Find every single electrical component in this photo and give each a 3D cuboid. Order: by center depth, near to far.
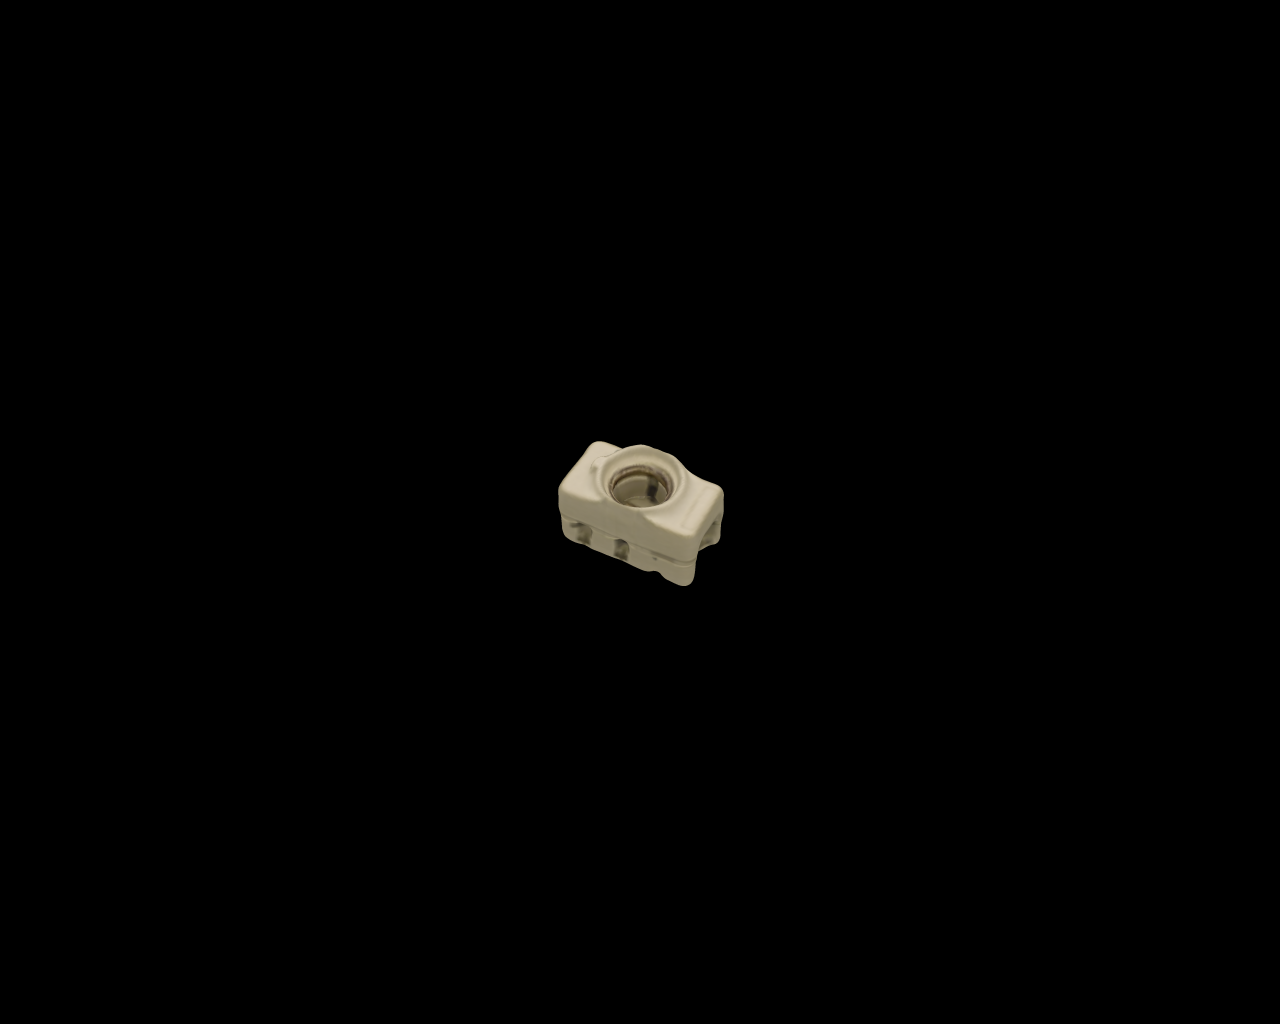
[{"bbox_3d":[0.001,-0.003,0.650,0.089,0.050,0.055,22,-38,18],"label":"electrical component"}]
